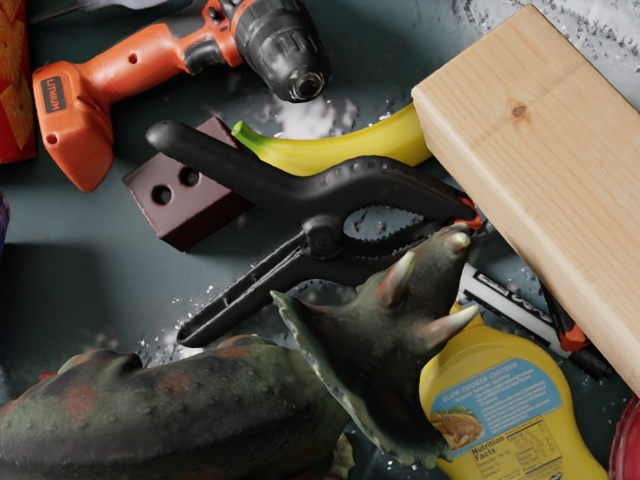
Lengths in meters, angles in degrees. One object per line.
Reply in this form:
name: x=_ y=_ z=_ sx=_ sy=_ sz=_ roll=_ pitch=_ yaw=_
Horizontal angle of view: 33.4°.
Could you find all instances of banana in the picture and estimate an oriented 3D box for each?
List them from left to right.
banana: x=0.045 y=-0.074 z=0.701 sx=0.197 sy=0.069 sz=0.037 roll=-20 pitch=34 yaw=-2

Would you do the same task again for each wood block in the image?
wood block: x=0.153 y=-0.023 z=0.611 sx=0.091 sy=0.090 sz=0.206 roll=-36 pitch=67 yaw=0

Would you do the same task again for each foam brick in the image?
foam brick: x=-0.081 y=-0.036 z=0.718 sx=0.078 sy=0.051 sz=0.053 roll=-35 pitch=75 yaw=1

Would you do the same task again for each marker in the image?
marker: x=0.134 y=0.051 z=0.678 sx=0.121 sy=0.020 sz=0.020 roll=34 pitch=85 yaw=14

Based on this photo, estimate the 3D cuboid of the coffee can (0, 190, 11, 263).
coffee can: x=-0.261 y=0.032 z=0.684 sx=0.103 sy=0.103 sz=0.140 roll=-6 pitch=55 yaw=8

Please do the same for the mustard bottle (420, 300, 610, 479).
mustard bottle: x=0.111 y=0.116 z=0.648 sx=0.096 sy=0.058 sz=0.192 roll=-27 pitch=75 yaw=3

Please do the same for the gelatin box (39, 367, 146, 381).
gelatin box: x=-0.146 y=0.130 z=0.704 sx=0.073 sy=0.030 sz=0.089 roll=-4 pitch=78 yaw=8

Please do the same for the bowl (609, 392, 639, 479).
bowl: x=0.249 y=0.135 z=0.597 sx=0.162 sy=0.055 sz=0.162 roll=3 pitch=70 yaw=-8

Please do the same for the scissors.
scissors: x=-0.145 y=-0.183 z=0.756 sx=0.202 sy=0.016 sz=0.096 roll=1 pitch=44 yaw=40

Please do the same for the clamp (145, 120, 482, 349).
clamp: x=-0.004 y=0.001 z=0.682 sx=0.210 sy=0.165 sz=0.036 roll=0 pitch=33 yaw=-7

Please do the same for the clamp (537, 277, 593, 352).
clamp: x=0.193 y=-0.009 z=0.668 sx=0.120 sy=0.039 sz=0.171 roll=9 pitch=73 yaw=16

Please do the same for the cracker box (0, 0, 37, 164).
cracker box: x=-0.291 y=-0.157 z=0.739 sx=0.164 sy=0.072 sz=0.214 roll=-1 pitch=97 yaw=9

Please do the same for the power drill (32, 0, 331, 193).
power drill: x=-0.092 y=-0.109 z=0.699 sx=0.187 sy=0.057 sz=0.184 roll=-30 pitch=40 yaw=3
